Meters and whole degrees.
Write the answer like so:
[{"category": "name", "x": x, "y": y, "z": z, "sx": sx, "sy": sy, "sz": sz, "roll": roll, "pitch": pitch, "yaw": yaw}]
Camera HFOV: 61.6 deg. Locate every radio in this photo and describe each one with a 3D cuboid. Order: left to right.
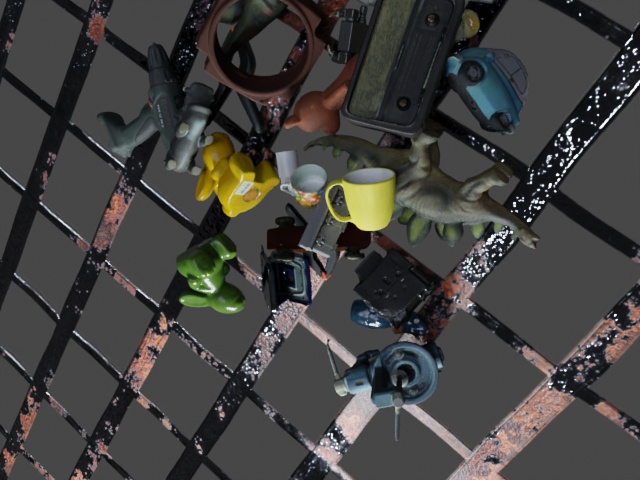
[{"category": "radio", "x": 0.131, "y": -0.279, "z": 0.840, "sx": 0.131, "sy": 0.073, "sz": 0.229, "roll": 20, "pitch": 100, "yaw": 8}]

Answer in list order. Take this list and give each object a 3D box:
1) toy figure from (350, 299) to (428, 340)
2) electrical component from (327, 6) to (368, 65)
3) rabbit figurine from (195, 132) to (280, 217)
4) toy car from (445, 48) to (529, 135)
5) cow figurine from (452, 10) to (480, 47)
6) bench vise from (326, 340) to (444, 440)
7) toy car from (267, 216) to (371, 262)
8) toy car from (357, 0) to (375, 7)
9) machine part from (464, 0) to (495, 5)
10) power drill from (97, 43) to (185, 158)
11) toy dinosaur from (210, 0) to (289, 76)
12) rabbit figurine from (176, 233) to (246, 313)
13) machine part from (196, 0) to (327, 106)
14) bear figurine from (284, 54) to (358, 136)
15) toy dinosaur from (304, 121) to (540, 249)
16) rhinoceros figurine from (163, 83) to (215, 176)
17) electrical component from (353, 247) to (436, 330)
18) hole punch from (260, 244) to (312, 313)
[{"category": "toy figure", "x": 0.137, "y": 0.150, "z": 1.047, "sx": 0.155, "sy": 0.064, "sz": 0.058, "roll": 10, "pitch": 68, "yaw": 17}, {"category": "electrical component", "x": 0.050, "y": -0.368, "z": 0.966, "sx": 0.045, "sy": 0.078, "sz": 0.102, "roll": 19, "pitch": 118, "yaw": 28}, {"category": "rabbit figurine", "x": -0.187, "y": -0.143, "z": 1.117, "sx": 0.162, "sy": 0.122, "sz": 0.173, "roll": -49, "pitch": 65, "yaw": 34}, {"category": "toy car", "x": 0.284, "y": -0.254, "z": 0.875, "sx": 0.103, "sy": 0.109, "sz": 0.161, "roll": -38, "pitch": 93, "yaw": 8}, {"category": "cow figurine", "x": 0.181, "y": -0.338, "z": 0.903, "sx": 0.167, "sy": 0.098, "sz": 0.068, "roll": -27, "pitch": 84, "yaw": 27}, {"category": "bench vise", "x": 0.121, "y": 0.254, "z": 0.987, "sx": 0.224, "sy": 0.240, "sz": 0.128, "roll": -8, "pitch": 95, "yaw": 9}, {"category": "toy car", "x": -0.002, "y": -0.003, "z": 1.038, "sx": 0.202, "sy": 0.053, "sz": 0.089, "roll": -3, "pitch": 83, "yaw": 9}, {"category": "toy car", "x": 0.120, "y": -0.502, "z": 0.918, "sx": 0.074, "sy": 0.056, "sz": 0.201, "roll": 37, "pitch": 114, "yaw": 13}, {"category": "machine part", "x": 0.199, "y": -0.424, "z": 0.847, "sx": 0.243, "sy": 0.079, "sz": 0.079, "roll": 16, "pitch": 107, "yaw": 16}, {"category": "power drill", "x": -0.386, "y": -0.286, "z": 1.185, "sx": 0.207, "sy": 0.086, "sz": 0.232, "roll": -19, "pitch": 96, "yaw": 19}, {"category": "toy dinosaur", "x": -0.104, "y": -0.499, "z": 0.987, "sx": 0.192, "sy": 0.131, "sz": 0.404, "roll": 9, "pitch": 119, "yaw": 0}, {"category": "rabbit figurine", "x": -0.241, "y": 0.097, "z": 1.177, "sx": 0.159, "sy": 0.121, "sz": 0.170, "roll": -22, "pitch": 106, "yaw": 30}, {"category": "machine part", "x": -0.105, "y": -0.361, "z": 0.968, "sx": 0.201, "sy": 0.087, "sz": 0.201, "roll": 27, "pitch": 122, "yaw": -22}, {"category": "bear figurine", "x": 0.041, "y": -0.240, "z": 0.976, "sx": 0.196, "sy": 0.120, "sz": 0.132, "roll": -37, "pitch": 95, "yaw": 32}, {"category": "toy dinosaur", "x": 0.168, "y": -0.106, "z": 0.956, "sx": 0.472, "sy": 0.105, "sz": 0.198, "roll": 37, "pitch": 118, "yaw": 25}, {"category": "rhinoceros figurine", "x": -0.262, "y": -0.223, "z": 1.094, "sx": 0.190, "sy": 0.073, "sz": 0.112, "roll": -68, "pitch": 28, "yaw": 18}, {"category": "electrical component", "x": 0.131, "y": 0.084, "z": 1.006, "sx": 0.134, "sy": 0.058, "sz": 0.115, "roll": 40, "pitch": 86, "yaw": 24}, {"category": "hole punch", "x": -0.074, "y": 0.080, "z": 1.112, "sx": 0.092, "sy": 0.116, "sz": 0.142, "roll": -12, "pitch": 107, "yaw": -16}]
